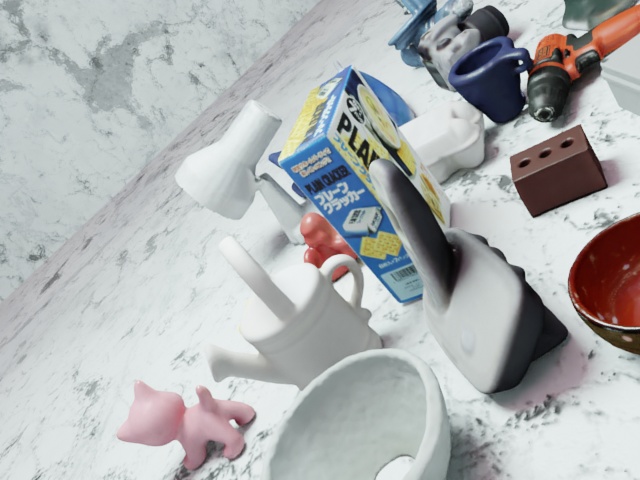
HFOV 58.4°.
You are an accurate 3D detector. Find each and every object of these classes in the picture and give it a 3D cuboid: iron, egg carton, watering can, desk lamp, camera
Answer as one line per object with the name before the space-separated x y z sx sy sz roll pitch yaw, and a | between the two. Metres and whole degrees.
iron | 0.077 -0.217 0.941 0.118 0.142 0.258 -36 25 12
egg carton | 0.150 -0.123 0.771 0.150 0.069 0.107 -25 29 31
watering can | -0.036 0.076 0.567 0.100 0.194 0.173 1 48 55
desk lamp | -0.084 -0.095 0.889 0.203 0.214 0.117 -38 25 7
camera | 0.239 -0.321 0.925 0.137 0.101 0.143 -40 25 3

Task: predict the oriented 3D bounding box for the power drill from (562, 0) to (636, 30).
power drill | 0.337 -0.392 0.770 0.075 0.209 0.229 -39 25 6

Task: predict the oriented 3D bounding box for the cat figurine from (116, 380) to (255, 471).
cat figurine | -0.158 0.197 0.638 0.127 0.118 0.067 -29 28 26

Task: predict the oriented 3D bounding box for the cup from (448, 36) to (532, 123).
cup | 0.237 -0.203 0.744 0.092 0.095 0.117 -51 26 -19

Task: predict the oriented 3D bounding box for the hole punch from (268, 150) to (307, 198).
hole punch | -0.029 -0.144 1.037 0.101 0.091 0.108 -43 25 -3

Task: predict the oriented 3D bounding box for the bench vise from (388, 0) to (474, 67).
bench vise | 0.185 -0.424 1.028 0.206 0.220 0.122 -11 39 48

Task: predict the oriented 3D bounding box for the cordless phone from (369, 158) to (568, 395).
cordless phone | 0.102 0.022 0.466 0.094 0.185 0.147 -41 25 2

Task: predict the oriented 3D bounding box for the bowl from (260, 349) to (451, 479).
bowl | 0.038 0.172 0.447 0.167 0.075 0.167 -33 26 19

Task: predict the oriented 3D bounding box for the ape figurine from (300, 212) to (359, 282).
ape figurine | 0.007 0.003 0.746 0.077 0.092 0.076 -8 41 50

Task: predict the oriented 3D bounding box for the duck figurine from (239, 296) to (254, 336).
duck figurine | -0.048 0.095 0.682 0.104 0.086 0.077 -36 26 13
